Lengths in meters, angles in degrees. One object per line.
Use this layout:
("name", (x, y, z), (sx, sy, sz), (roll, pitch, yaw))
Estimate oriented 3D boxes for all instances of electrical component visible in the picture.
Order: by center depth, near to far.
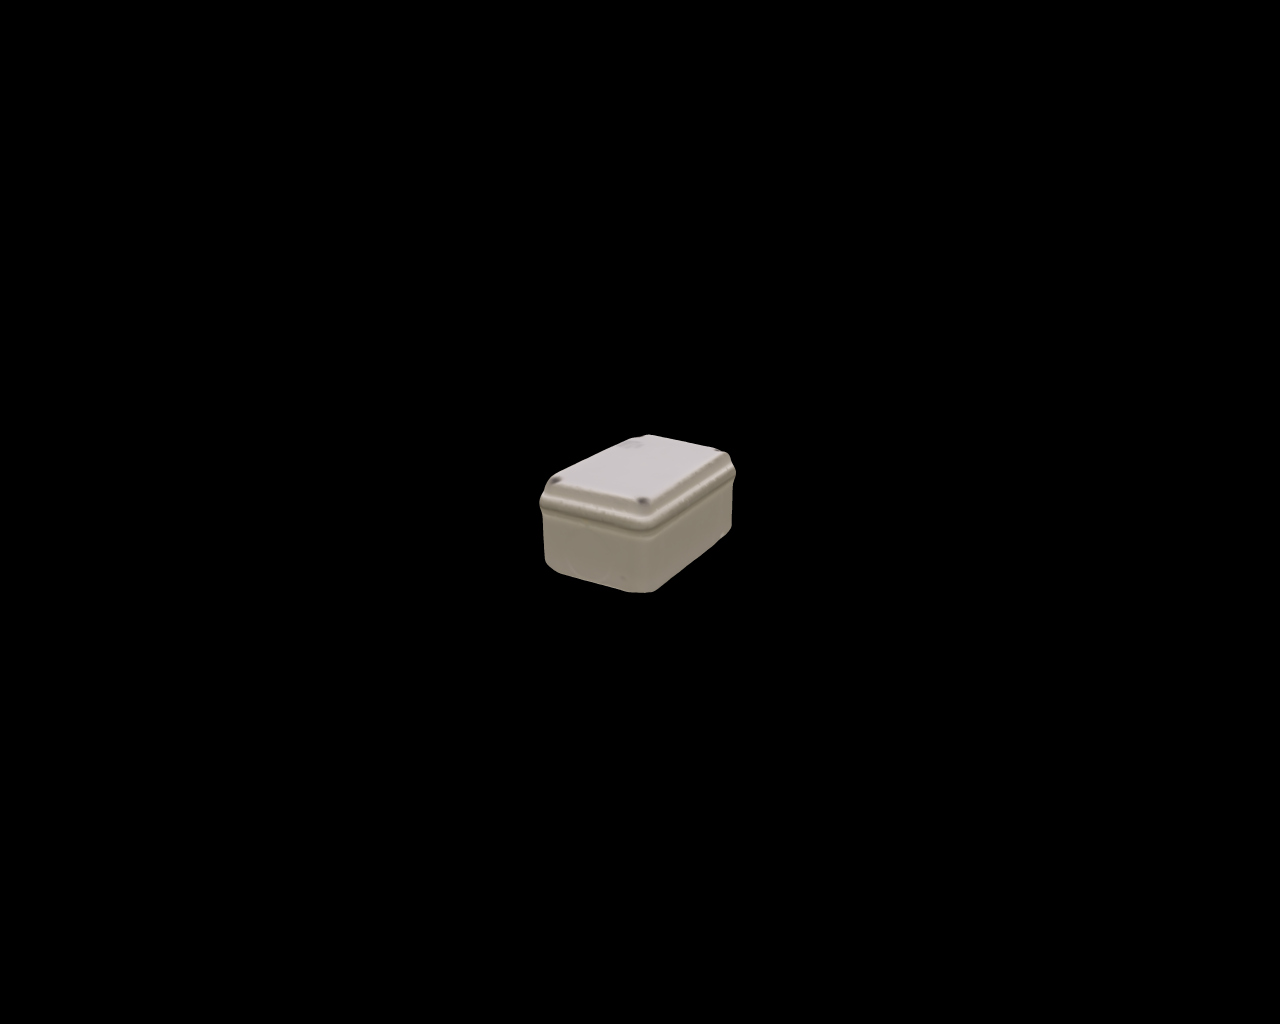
("electrical component", (0.001, -0.003, 0.650), (0.078, 0.057, 0.113), (13, 26, 29))
